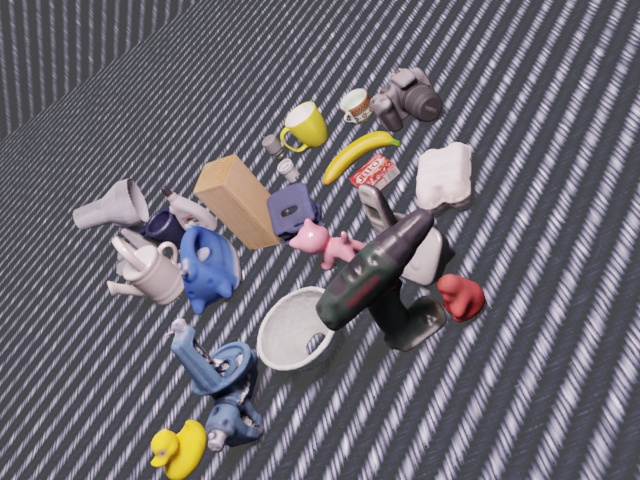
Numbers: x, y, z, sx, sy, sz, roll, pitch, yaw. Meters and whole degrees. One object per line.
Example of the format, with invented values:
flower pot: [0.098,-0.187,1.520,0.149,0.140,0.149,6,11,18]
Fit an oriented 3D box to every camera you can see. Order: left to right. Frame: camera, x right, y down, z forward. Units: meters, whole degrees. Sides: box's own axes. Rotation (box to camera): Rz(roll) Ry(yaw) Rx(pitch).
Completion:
camera: [0.198,-0.313,1.278,0.143,0.101,0.136,-37,40,4]

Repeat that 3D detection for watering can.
watering can: [-0.413,0.067,1.328,0.100,0.195,0.173,11,61,43]

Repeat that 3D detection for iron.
iron: [-0.265,0.034,1.285,0.118,0.142,0.258,-30,41,12]

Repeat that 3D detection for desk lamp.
desk lamp: [-0.512,-0.037,1.486,0.203,0.214,0.117,-31,40,11]

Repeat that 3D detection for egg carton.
egg carton: [0.238,-0.118,1.091,0.107,0.070,0.150,-13,47,29]

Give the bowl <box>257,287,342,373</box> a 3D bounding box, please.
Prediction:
bowl: [-0.025,0.172,1.023,0.167,0.075,0.167,-21,43,22]

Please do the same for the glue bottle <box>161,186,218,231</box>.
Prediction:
glue bottle: [-0.332,-0.074,1.412,0.078,0.174,0.037,-25,42,17]

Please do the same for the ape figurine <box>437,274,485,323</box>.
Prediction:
ape figurine: [0.215,0.084,0.904,0.076,0.092,0.078,-14,46,28]

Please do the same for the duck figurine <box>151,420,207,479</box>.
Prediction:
duck figurine: [-0.258,0.365,1.017,0.077,0.086,0.105,6,58,41]

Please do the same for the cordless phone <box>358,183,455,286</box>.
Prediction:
cordless phone: [0.139,-0.015,0.982,0.147,0.186,0.094,24,70,47]

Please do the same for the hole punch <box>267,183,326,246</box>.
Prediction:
hole punch: [-0.055,-0.057,1.246,0.108,0.091,0.101,-24,42,19]

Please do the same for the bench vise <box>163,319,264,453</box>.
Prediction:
bench vise: [-0.170,0.235,0.964,0.121,0.220,0.207,-35,40,6]

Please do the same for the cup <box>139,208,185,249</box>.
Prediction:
cup: [-0.394,-0.016,1.469,0.117,0.095,0.091,-21,43,22]

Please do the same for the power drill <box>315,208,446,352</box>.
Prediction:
power drill: [0.115,0.078,0.896,0.229,0.209,0.075,-38,40,3]

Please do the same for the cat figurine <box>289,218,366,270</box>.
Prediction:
cat figurine: [0.010,0.004,1.117,0.127,0.118,0.067,-2,53,36]
